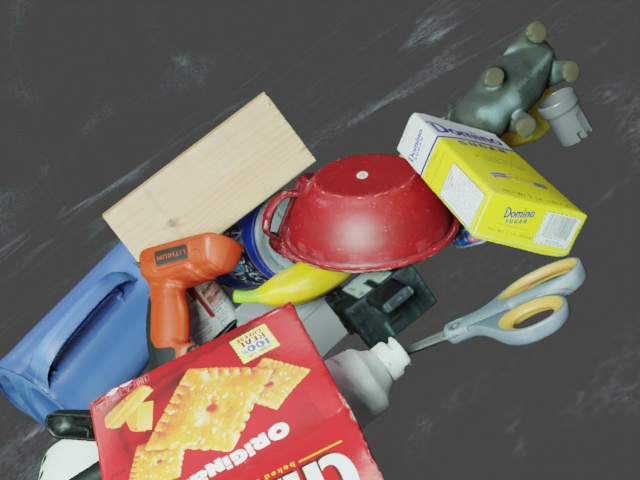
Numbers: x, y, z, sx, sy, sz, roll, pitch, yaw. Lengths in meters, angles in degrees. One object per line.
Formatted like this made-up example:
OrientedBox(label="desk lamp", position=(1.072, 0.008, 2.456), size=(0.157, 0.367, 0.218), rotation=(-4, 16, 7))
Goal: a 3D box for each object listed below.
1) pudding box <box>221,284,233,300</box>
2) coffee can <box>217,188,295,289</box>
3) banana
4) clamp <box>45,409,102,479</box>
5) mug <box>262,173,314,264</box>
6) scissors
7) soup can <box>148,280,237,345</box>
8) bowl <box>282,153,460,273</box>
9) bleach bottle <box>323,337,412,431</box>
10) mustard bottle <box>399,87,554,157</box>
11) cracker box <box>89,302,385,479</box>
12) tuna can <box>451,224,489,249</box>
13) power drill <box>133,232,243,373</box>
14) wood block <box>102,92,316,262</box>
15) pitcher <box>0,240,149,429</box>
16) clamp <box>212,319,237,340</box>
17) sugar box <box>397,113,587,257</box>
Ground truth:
OrientedBox(label="pudding box", position=(-0.162, 0.082, 1.314), size=(0.113, 0.039, 0.090), rotation=(-34, 17, 11))
OrientedBox(label="coffee can", position=(-0.062, 0.001, 1.222), size=(0.102, 0.103, 0.141), rotation=(-44, 18, -29))
OrientedBox(label="banana", position=(0.006, 0.010, 0.970), size=(0.070, 0.037, 0.197), rotation=(27, 41, 25))
OrientedBox(label="clamp", position=(-0.133, 0.155, 0.871), size=(0.209, 0.036, 0.165), rotation=(-17, 20, -14))
OrientedBox(label="mug", position=(-0.007, -0.020, 1.100), size=(0.093, 0.117, 0.081), rotation=(43, 116, 54))
OrientedBox(label="scissors", position=(0.112, 0.074, 0.809), size=(0.202, 0.016, 0.096), rotation=(-31, 16, 16))
OrientedBox(label="soup can", position=(-0.124, 0.078, 1.124), size=(0.068, 0.102, 0.068), rotation=(-33, 16, 10))
OrientedBox(label="bowl", position=(0.042, -0.034, 0.949), size=(0.162, 0.055, 0.162), rotation=(-6, 28, 3))
OrientedBox(label="bleach bottle", position=(-0.033, 0.159, 0.784), size=(0.250, 0.068, 0.103), rotation=(-36, 19, -13))
OrientedBox(label="mustard bottle", position=(0.163, -0.116, 1.177), size=(0.192, 0.058, 0.096), rotation=(-20, 23, 44))
OrientedBox(label="cracker box", position=(-0.052, 0.149, 0.680), size=(0.164, 0.072, 0.214), rotation=(-26, 32, -4))
OrientedBox(label="tuna can", position=(0.152, -0.031, 0.996), size=(0.086, 0.033, 0.086), rotation=(-33, 16, 10))
OrientedBox(label="power drill", position=(-0.115, 0.091, 0.986), size=(0.185, 0.057, 0.187), rotation=(-12, 65, 35))
OrientedBox(label="wood block", position=(-0.116, -0.055, 1.115), size=(0.206, 0.091, 0.090), rotation=(-37, 7, -4))
OrientedBox(label="pitcher", position=(-0.236, 0.096, 1.183), size=(0.149, 0.145, 0.242), rotation=(-2, 43, 49))
OrientedBox(label="clamp", position=(-0.134, 0.144, 1.068), size=(0.172, 0.039, 0.120), rotation=(-26, 21, 24))
OrientedBox(label="sugar box", position=(0.138, -0.050, 0.892), size=(0.048, 0.093, 0.176), rotation=(-67, 26, 23))
